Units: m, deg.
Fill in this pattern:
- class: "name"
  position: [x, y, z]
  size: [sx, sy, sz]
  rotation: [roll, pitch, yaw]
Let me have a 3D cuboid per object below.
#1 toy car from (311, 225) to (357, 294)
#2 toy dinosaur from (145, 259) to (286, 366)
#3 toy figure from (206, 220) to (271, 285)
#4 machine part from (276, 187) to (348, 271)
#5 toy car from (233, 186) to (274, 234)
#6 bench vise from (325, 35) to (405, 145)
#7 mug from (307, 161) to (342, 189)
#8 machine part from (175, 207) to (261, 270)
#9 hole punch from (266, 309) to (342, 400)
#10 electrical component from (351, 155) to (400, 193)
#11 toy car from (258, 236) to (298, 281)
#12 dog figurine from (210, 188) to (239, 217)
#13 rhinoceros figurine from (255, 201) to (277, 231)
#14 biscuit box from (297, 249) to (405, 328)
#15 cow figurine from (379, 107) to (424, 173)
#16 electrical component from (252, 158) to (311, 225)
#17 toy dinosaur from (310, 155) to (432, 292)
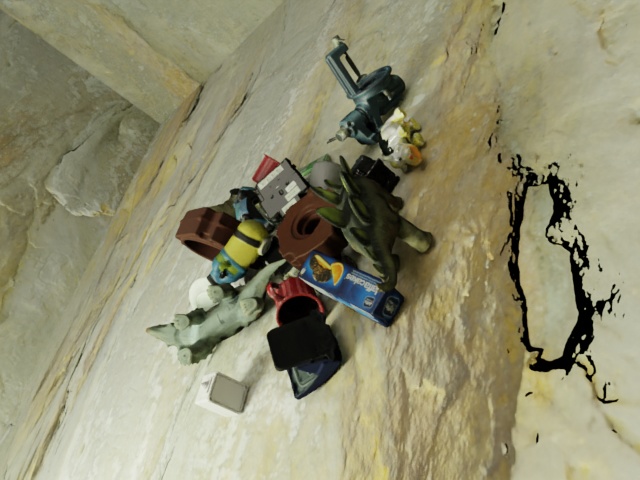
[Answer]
- class: "toy car"
  position: [0.014, 0.026, 1.091]
  size: [0.089, 0.053, 0.202]
  rotation: [-40, 38, 16]
- class: "toy dinosaur"
  position: [-0.207, 0.165, 1.206]
  size: [0.405, 0.131, 0.192]
  rotation: [-30, -5, 11]
- class: "toy figure"
  position: [-0.188, 0.034, 1.227]
  size: [0.180, 0.089, 0.082]
  rotation: [-44, 35, 5]
- class: "machine part"
  position: [-0.011, -0.026, 1.074]
  size: [0.179, 0.056, 0.179]
  rotation: [-26, 44, 28]
- class: "toy car"
  position: [-0.179, -0.060, 1.445]
  size: [0.103, 0.109, 0.162]
  rotation: [121, 149, -43]
- class: "bench vise"
  position: [0.081, -0.341, 1.220]
  size: [0.223, 0.240, 0.129]
  rotation: [-41, 23, -8]
- class: "mug"
  position: [0.003, -0.115, 1.235]
  size: [0.110, 0.080, 0.107]
  rotation: [-5, 65, 39]
- class: "machine part"
  position: [-0.248, 0.003, 1.358]
  size: [0.201, 0.201, 0.087]
  rotation: [-4, 58, 54]
- class: "hole punch"
  position: [-0.022, 0.202, 0.947]
  size: [0.116, 0.092, 0.142]
  rotation: [-21, 28, -3]
- class: "electrical component"
  position: [0.103, -0.140, 1.120]
  size: [0.048, 0.074, 0.119]
  rotation: [-56, 32, -5]
- class: "toy car"
  position: [-0.084, 0.045, 1.223]
  size: [0.073, 0.056, 0.202]
  rotation: [-51, 30, -5]
- class: "dog figurine"
  position: [-0.291, -0.085, 1.560]
  size: [0.121, 0.172, 0.190]
  rotation: [-6, 60, 40]
- class: "rhinoceros figurine"
  position: [-0.100, -0.057, 1.305]
  size: [0.073, 0.112, 0.190]
  rotation: [-28, 14, -9]
- class: "biscuit box"
  position: [0.050, 0.080, 0.932]
  size: [0.203, 0.059, 0.063]
  rotation: [22, 77, 46]
- class: "cow figurine"
  position: [0.158, -0.191, 1.099]
  size: [0.098, 0.068, 0.167]
  rotation: [-43, 27, 32]
- class: "electrical component"
  position: [-0.075, -0.097, 1.194]
  size: [0.115, 0.058, 0.134]
  rotation: [-40, 59, 12]
- class: "toy dinosaur"
  position: [0.082, -0.029, 0.906]
  size: [0.105, 0.198, 0.472]
  rotation: [-49, 27, 15]
